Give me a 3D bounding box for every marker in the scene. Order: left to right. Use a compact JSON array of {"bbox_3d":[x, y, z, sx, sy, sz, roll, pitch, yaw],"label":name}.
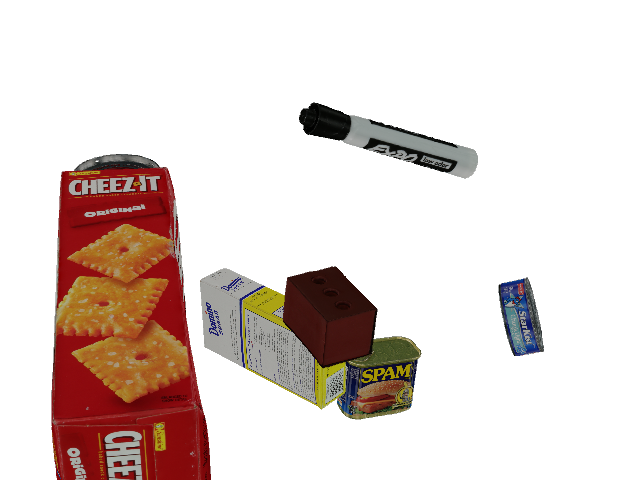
[{"bbox_3d":[0.041,-0.059,0.634,0.120,0.020,0.020,13,-6,-29],"label":"marker"}]

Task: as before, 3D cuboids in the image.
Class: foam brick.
[{"bbox_3d":[0.008,0.067,0.948,0.052,0.051,0.078,-13,35,-27],"label":"foam brick"}]

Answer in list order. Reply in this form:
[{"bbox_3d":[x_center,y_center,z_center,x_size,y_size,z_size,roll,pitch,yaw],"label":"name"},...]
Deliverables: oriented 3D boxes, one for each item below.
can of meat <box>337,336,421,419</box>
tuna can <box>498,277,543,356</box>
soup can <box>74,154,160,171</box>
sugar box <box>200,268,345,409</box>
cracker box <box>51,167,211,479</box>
[{"bbox_3d":[0.073,0.176,1.366,0.102,0.084,0.057,-5,26,-21],"label":"can of meat"},{"bbox_3d":[0.226,0.087,1.205,0.034,0.086,0.086,-13,-3,14],"label":"tuna can"},{"bbox_3d":[-0.158,-0.008,0.847,0.068,0.102,0.068,1,29,-1],"label":"soup can"},{"bbox_3d":[-0.052,0.102,1.141,0.176,0.093,0.048,25,38,36],"label":"sugar box"},{"bbox_3d":[-0.102,0.082,0.580,0.072,0.164,0.214,-4,34,-9],"label":"cracker box"}]
